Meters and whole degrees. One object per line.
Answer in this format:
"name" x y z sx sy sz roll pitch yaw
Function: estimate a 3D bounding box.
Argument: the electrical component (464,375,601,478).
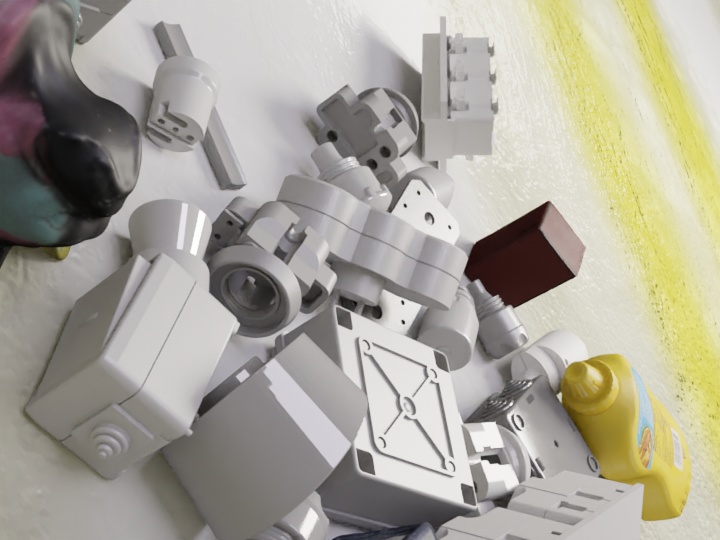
"electrical component" 0.119 0.130 0.755 0.099 0.048 0.100 59 31 1

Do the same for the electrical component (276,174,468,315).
"electrical component" 0.000 0.000 0.690 0.138 0.052 0.073 25 81 -26

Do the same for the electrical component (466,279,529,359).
"electrical component" 0.102 0.036 0.826 0.035 0.035 0.061 -17 75 -58

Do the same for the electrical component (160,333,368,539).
"electrical component" -0.046 0.079 0.524 0.064 0.099 0.099 51 32 0

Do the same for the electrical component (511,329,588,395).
"electrical component" 0.144 0.077 0.840 0.081 0.043 0.043 -22 81 -58

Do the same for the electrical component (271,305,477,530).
"electrical component" 0.008 0.090 0.626 0.109 0.056 0.108 26 43 -41

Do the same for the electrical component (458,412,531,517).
"electrical component" 0.072 0.127 0.684 0.057 0.058 0.078 6 57 -49

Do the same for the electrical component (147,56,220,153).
"electrical component" -0.107 -0.099 0.648 0.040 0.040 0.046 35 44 -33

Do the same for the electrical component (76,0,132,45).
"electrical component" -0.169 -0.177 0.608 0.062 0.061 0.096 7 58 -52

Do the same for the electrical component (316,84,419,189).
"electrical component" 0.009 -0.102 0.795 0.078 0.058 0.057 54 35 -7

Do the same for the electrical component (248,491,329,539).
"electrical component" -0.044 0.136 0.528 0.043 0.043 0.062 51 33 -11

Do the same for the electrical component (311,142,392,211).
"electrical component" -0.011 -0.059 0.743 0.048 0.048 0.062 -13 67 -57

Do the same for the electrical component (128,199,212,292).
"electrical component" -0.101 -0.003 0.567 0.045 0.045 0.055 31 41 -37

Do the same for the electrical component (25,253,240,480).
"electrical component" -0.109 0.046 0.498 0.061 0.062 0.096 45 34 -20

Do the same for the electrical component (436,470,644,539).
"electrical component" 0.098 0.189 0.617 0.186 0.060 0.105 -7 102 -56

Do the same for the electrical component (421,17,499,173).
"electrical component" 0.085 -0.150 0.923 0.078 0.063 0.121 86 6 -46

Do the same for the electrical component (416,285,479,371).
"electrical component" 0.065 0.038 0.767 0.040 0.040 0.078 47 33 -18

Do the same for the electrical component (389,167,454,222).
"electrical component" 0.053 -0.060 0.835 0.040 0.040 0.078 59 31 2

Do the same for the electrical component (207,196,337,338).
"electrical component" -0.056 0.002 0.614 0.078 0.058 0.057 40 34 -10
